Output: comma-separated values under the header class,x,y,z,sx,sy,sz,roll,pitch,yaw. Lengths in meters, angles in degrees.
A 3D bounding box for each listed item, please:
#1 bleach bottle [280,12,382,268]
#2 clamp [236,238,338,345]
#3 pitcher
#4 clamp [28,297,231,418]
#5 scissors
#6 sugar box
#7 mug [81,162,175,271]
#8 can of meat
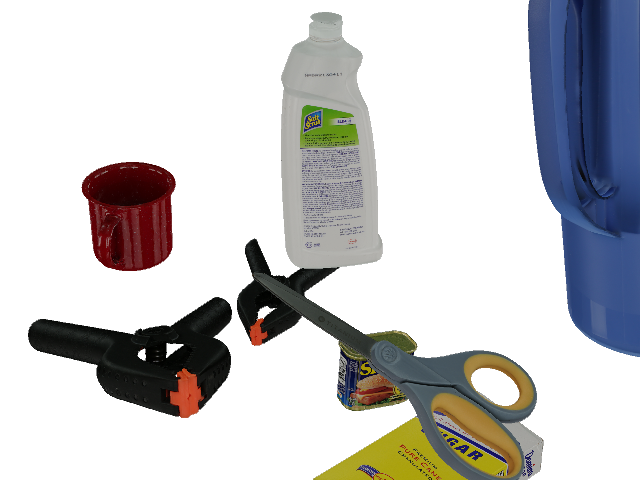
class,x,y,z,sx,sy,sz,roll,pitch,yaw
bleach bottle,0.013,-0.096,1.037,0.102,0.251,0.068,-6,30,-11
clamp,-0.040,0.057,1.251,0.120,0.039,0.171,-3,40,10
pitcher,0.177,-0.060,0.558,0.149,0.243,0.145,-4,22,4
clamp,-0.114,0.081,0.792,0.164,0.036,0.210,-9,14,-26
scissors,0.057,0.068,0.668,0.096,0.202,0.016,-38,-11,-37
sugar box,0.091,0.193,0.884,0.176,0.048,0.093,-28,42,-28
mug,-0.195,-0.016,1.075,0.093,0.081,0.117,8,33,8
can of meat,0.073,0.173,1.417,0.102,0.084,0.057,-6,25,-21
